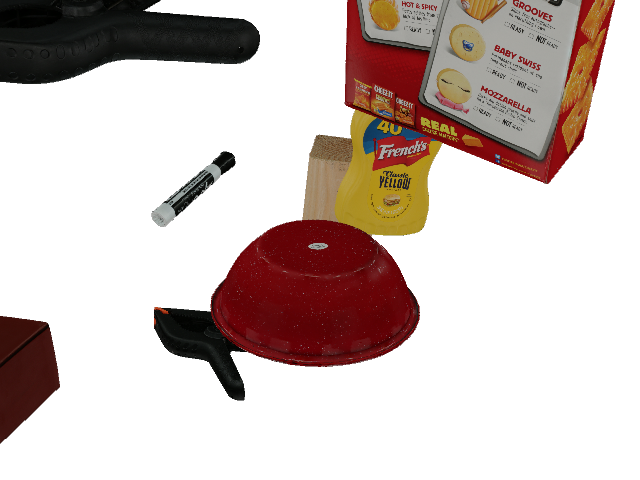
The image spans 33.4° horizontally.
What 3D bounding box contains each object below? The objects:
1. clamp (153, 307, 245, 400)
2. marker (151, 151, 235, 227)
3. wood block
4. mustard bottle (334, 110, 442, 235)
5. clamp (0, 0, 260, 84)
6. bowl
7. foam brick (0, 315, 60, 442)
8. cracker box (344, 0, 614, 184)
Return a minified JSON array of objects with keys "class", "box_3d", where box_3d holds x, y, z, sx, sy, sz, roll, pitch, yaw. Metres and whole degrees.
[{"class":"clamp","box_3d":[-0.123,0.125,1.261,0.210,0.036,0.164,15,23,25]},{"class":"marker","box_3d":[-0.124,-0.054,1.069,0.020,0.020,0.121,0,34,40]},{"class":"wood block","box_3d":[0.023,-0.021,1.373,0.090,0.206,0.090,8,25,3]},{"class":"mustard bottle","box_3d":[0.076,-0.100,1.089,0.096,0.192,0.058,4,27,-13]},{"class":"clamp","box_3d":[-0.132,-0.124,0.599,0.171,0.039,0.120,-9,31,-24]},{"class":"bowl","box_3d":[-0.003,0.028,0.810,0.162,0.055,0.162,2,28,-1]},{"class":"foam brick","box_3d":[-0.219,0.092,0.707,0.053,0.051,0.078,7,29,23]},{"class":"cracker box","box_3d":[0.103,-0.161,0.690,0.164,0.214,0.072,25,48,24]}]
